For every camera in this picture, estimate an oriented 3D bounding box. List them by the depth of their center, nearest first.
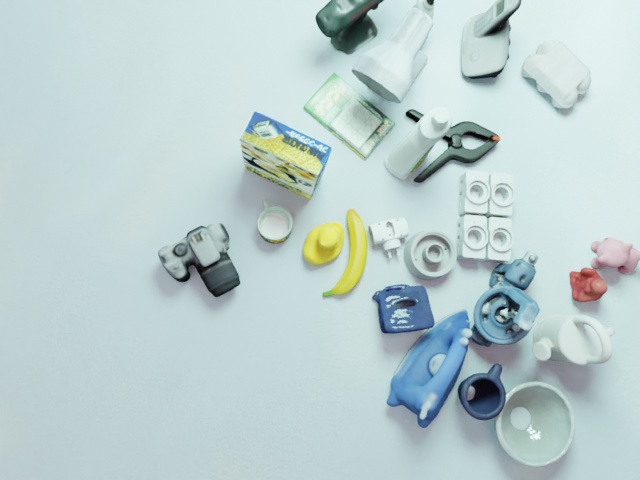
[{"bbox_3d":[-0.230,0.050,1.141,0.143,0.100,0.137,-29,86,-8],"label":"camera"}]

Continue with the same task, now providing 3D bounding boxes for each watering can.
[{"bbox_3d":[0.509,0.204,1.145,0.173,0.194,0.101,-36,87,-8],"label":"watering can"}]

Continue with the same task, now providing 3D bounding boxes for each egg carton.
[{"bbox_3d":[0.530,-0.372,1.283,0.150,0.069,0.107,44,81,1],"label":"egg carton"}]

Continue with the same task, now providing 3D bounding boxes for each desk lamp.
[{"bbox_3d":[0.152,-0.366,1.174,0.118,0.213,0.203,33,81,0],"label":"desk lamp"}]

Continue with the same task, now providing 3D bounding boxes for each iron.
[{"bbox_3d":[0.244,0.246,1.141,0.118,0.141,0.258,33,81,0],"label":"iron"}]

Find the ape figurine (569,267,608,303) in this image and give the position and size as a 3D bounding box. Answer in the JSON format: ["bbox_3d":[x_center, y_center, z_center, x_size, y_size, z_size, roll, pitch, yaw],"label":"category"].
[{"bbox_3d":[0.576,0.099,1.216,0.076,0.092,0.078,39,81,1],"label":"ape figurine"}]

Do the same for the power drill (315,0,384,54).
[{"bbox_3d":[0.088,-0.482,1.185,0.230,0.208,0.075,-38,87,-9],"label":"power drill"}]

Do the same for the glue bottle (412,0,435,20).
[{"bbox_3d":[0.217,-0.477,1.214,0.037,0.173,0.078,-6,83,-6],"label":"glue bottle"}]

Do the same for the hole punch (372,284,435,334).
[{"bbox_3d":[0.170,0.141,1.173,0.108,0.091,0.101,-7,83,-6],"label":"hole punch"}]

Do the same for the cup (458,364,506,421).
[{"bbox_3d":[0.324,0.301,1.165,0.091,0.095,0.118,31,81,-1],"label":"cup"}]

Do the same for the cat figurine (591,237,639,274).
[{"bbox_3d":[0.637,0.030,1.218,0.128,0.117,0.067,6,82,-4],"label":"cat figurine"}]

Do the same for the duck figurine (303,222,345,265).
[{"bbox_3d":[0.011,0.004,1.177,0.077,0.086,0.104,43,81,1],"label":"duck figurine"}]

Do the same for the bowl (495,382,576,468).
[{"bbox_3d":[0.428,0.372,1.176,0.167,0.074,0.167,1,83,-5],"label":"bowl"}]

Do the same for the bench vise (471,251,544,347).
[{"bbox_3d":[0.376,0.112,1.131,0.121,0.219,0.207,12,82,-3],"label":"bench vise"}]

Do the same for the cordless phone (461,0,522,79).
[{"bbox_3d":[0.371,-0.437,1.218,0.094,0.185,0.148,3,82,-5],"label":"cordless phone"}]
